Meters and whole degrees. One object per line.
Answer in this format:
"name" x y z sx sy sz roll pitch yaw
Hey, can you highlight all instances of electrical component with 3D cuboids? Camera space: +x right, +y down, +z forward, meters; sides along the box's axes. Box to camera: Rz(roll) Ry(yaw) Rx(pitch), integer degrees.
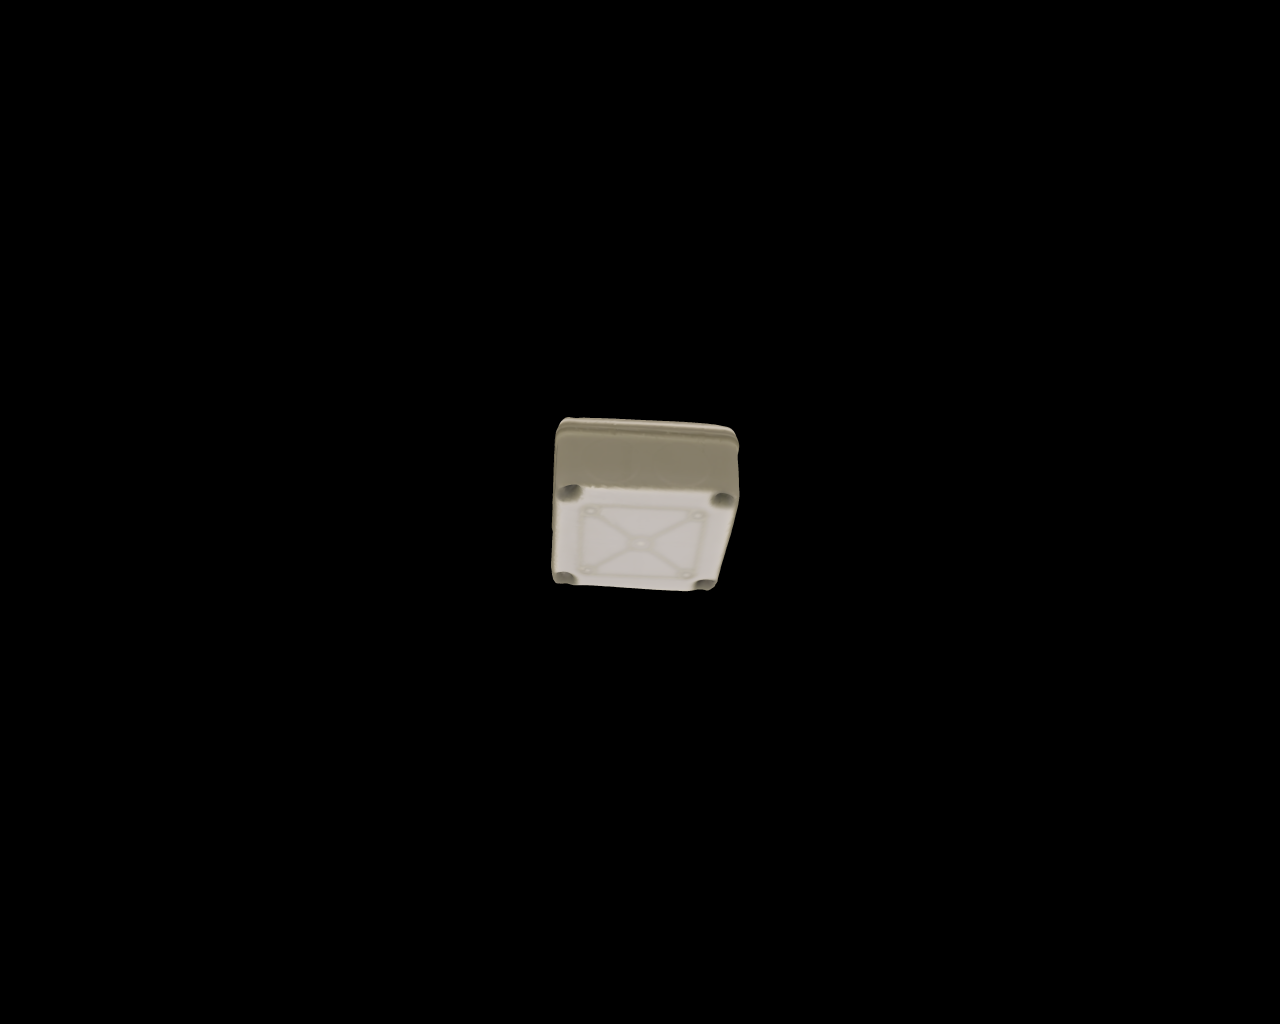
"electrical component" 0.001 -0.003 0.650 0.109 0.056 0.108 3 -37 -4
